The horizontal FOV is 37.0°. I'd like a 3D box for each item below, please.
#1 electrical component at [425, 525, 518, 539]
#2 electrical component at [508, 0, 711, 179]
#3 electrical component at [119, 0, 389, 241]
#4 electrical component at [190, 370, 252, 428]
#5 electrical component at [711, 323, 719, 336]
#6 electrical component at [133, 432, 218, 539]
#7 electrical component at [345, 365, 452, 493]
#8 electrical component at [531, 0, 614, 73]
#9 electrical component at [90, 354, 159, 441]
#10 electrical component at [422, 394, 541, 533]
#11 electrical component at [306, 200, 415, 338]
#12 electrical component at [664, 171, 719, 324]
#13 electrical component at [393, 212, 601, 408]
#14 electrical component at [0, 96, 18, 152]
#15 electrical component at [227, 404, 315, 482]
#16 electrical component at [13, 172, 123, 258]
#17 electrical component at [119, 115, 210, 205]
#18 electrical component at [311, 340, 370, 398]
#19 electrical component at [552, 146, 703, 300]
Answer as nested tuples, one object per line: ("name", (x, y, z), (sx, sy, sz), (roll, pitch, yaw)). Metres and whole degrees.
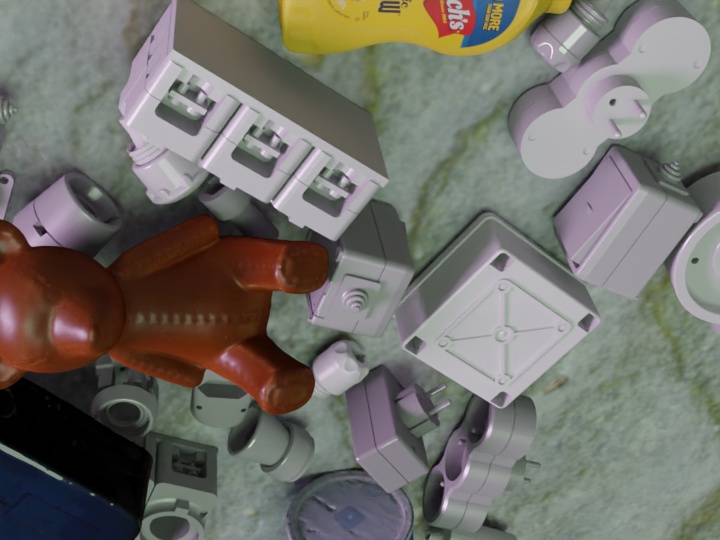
("electrical component", (0.094, 0.241, 0.938), (0.081, 0.043, 0.043), (21, 119, -20))
("electrical component", (0.162, -0.108, 0.686), (0.138, 0.073, 0.052), (-39, 121, 18))
("electrical component", (-0.065, -0.089, 0.658), (0.150, 0.089, 0.061), (29, 116, -24))
("electrical component", (-0.083, 0.076, 0.799), (0.079, 0.043, 0.077), (5, 124, -11))
("electrical component", (0.291, 0.037, 0.824), (0.048, 0.048, 0.062), (-20, 132, 6))
("electrical component", (-0.196, 0.174, 0.840), (0.150, 0.061, 0.089), (17, 121, -19))
("electrical component", (0.035, 0.111, 0.815), (0.076, 0.083, 0.047), (-31, 123, 14))
("electrical component", (0.138, -0.156, 0.675), (0.035, 0.035, 0.061), (34, 112, -26))
("electrical component", (-0.172, 0.092, 0.791), (0.048, 0.055, 0.066), (-9, 125, -1))
("electrical component", (0.111, 0.160, 0.878), (0.074, 0.052, 0.138), (15, 121, -17))
("electrical component", (0.000, 0.000, 0.725), (0.061, 0.096, 0.061), (14, 121, -19))
("electrical component", (0.267, -0.022, 0.769), (0.108, 0.060, 0.108), (-4, 125, -5))
("electrical component", (0.098, 0.031, 0.785), (0.109, 0.056, 0.108), (33, 115, -26))
("electrical component", (-0.257, -0.091, 0.649), (0.096, 0.061, 0.061), (-3, 125, -5))
("electrical component", (-0.069, 0.136, 0.842), (0.055, 0.045, 0.045), (33, 114, -27))
("electrical component", (-0.190, -0.031, 0.705), (0.047, 0.055, 0.055), (-40, 121, 14))
("electrical component", (-0.128, -0.076, 0.688), (0.048, 0.048, 0.062), (-29, 117, 12))
("electrical component", (-0.024, 0.080, 0.816), (0.061, 0.035, 0.035), (-37, 121, 20))
("electrical component", (0.184, -0.039, 0.744), (0.061, 0.061, 0.096), (20, 120, -20))
